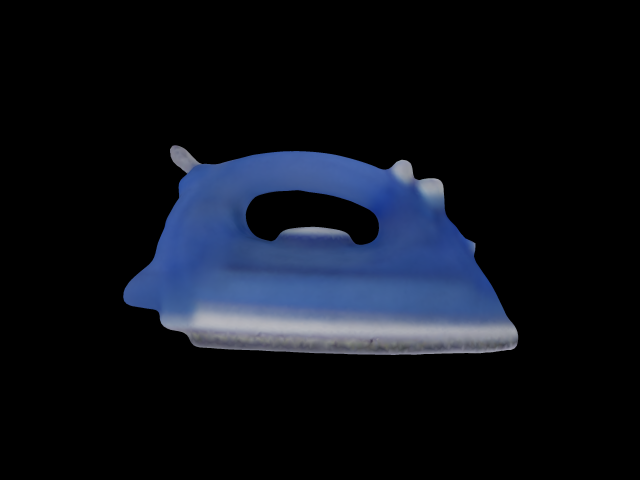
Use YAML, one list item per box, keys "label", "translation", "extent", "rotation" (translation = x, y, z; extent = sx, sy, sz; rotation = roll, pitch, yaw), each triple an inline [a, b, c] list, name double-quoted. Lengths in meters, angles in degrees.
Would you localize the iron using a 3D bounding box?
- label: "iron"
  translation: [0.004, 0.001, 0.400]
  extent: [0.258, 0.141, 0.119]
  rotation: [0, 0, 9]
